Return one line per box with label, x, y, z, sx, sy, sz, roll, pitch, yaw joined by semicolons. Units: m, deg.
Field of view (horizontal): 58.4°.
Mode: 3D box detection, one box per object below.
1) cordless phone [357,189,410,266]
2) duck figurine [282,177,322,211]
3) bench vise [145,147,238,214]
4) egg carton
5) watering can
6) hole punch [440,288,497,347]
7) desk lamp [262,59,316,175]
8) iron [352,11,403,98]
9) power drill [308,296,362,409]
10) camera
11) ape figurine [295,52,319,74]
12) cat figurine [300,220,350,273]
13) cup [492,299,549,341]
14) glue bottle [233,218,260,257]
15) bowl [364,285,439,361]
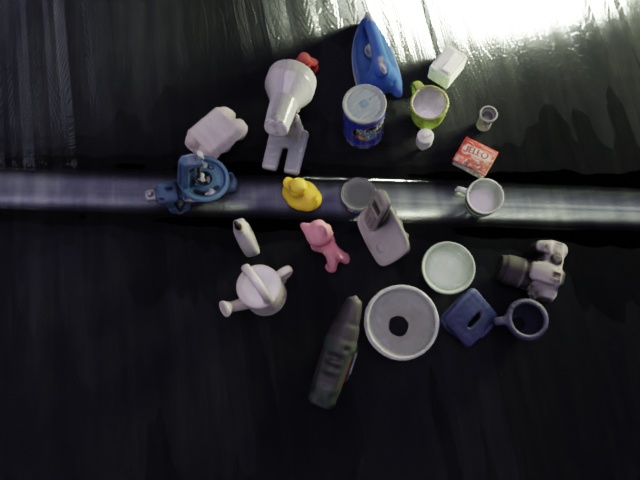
cordless phone;0.148;-0.030;1.296;0.094;0.185;0.147;-27;75;-4
duck figurine;-0.046;-0.118;1.381;0.104;0.086;0.077;29;78;10
bench vise;-0.305;-0.129;1.328;0.207;0.220;0.121;-34;75;-6
egg carton;-0.261;-0.264;1.441;0.150;0.069;0.107;-43;77;-9
watering can;-0.139;0.112;1.267;0.100;0.194;0.173;33;79;11
hole punch;0.336;0.174;1.280;0.101;0.091;0.109;42;81;13
desk lamp;-0.079;-0.290;1.364;0.118;0.213;0.203;10;75;6
iron;0.135;-0.484;1.444;0.118;0.141;0.258;-12;74;0
power drill;0.038;0.241;1.215;0.075;0.208;0.230;17;76;8
camera;0.477;0.062;1.298;0.136;0.101;0.143;15;76;7
ape figurine;-0.040;-0.446;1.468;0.078;0.092;0.076;-29;75;-5
cat figurine;0.012;0.005;1.328;0.067;0.118;0.127;-37;76;-7
cup;0.434;0.183;1.270;0.117;0.095;0.091;-5;74;2
glue bottle;-0.176;-0.015;1.314;0.037;0.173;0.078;-20;74;-2
bowl;0.181;0.189;1.292;0.167;0.075;0.167;-1;75;3
